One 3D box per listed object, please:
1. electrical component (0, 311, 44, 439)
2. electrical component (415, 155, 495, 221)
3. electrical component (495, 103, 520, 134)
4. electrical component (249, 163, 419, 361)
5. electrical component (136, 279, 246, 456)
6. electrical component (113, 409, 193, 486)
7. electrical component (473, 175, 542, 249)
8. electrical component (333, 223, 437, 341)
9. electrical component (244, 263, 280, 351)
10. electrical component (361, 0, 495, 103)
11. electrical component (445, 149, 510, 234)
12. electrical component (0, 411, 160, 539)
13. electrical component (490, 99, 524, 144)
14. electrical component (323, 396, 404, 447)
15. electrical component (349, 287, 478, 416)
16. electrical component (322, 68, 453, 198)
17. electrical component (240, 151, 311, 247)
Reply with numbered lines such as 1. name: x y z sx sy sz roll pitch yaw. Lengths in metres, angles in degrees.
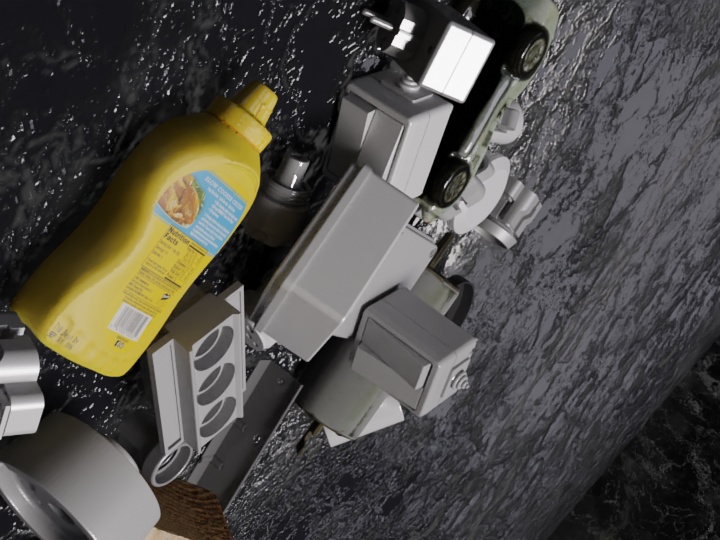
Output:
1. electrical component: -0.206 0.054 0.556 0.057 0.078 0.058 0 126 -40
2. electrical component: 0.067 -0.080 0.899 0.078 0.058 0.057 -32 154 13
3. electrical component: 0.103 -0.147 0.879 0.048 0.066 0.055 27 79 -67
4. electrical component: -0.020 -0.004 0.750 0.108 0.056 0.108 -57 -178 -25
5. electrical component: -0.119 0.062 0.738 0.079 0.063 0.121 -39 153 -31
6. electrical component: -0.152 0.129 0.786 0.040 0.046 0.040 -42 154 -26
7. electrical component: 0.142 -0.058 1.076 0.057 0.058 0.078 -56 157 -2
8. electrical component: 0.000 0.000 0.886 0.108 0.056 0.109 -56 157 4
9. electrical component: -0.067 0.028 0.812 0.055 0.045 0.045 -42 154 -24
10. electrical component: 0.036 -0.159 0.729 0.076 0.083 0.047 18 112 -26
11. electrical component: 0.094 -0.077 0.965 0.080 0.051 0.080 -42 154 -26
12. electrical component: -0.176 0.138 0.685 0.060 0.108 0.108 -46 156 -33
13. electrical component: 0.107 -0.128 0.935 0.065 0.044 0.044 -16 137 -48
14. electrical component: -0.005 0.124 1.047 0.077 0.043 0.079 -20 112 -4
15. electrical component: 0.044 0.070 0.867 0.061 0.096 0.061 -28 145 -44
16. electrical component: 0.018 -0.099 0.779 0.061 0.062 0.096 -28 145 -46
17. electrical component: -0.054 -0.050 0.733 0.043 0.043 0.062 -12 132 -57
